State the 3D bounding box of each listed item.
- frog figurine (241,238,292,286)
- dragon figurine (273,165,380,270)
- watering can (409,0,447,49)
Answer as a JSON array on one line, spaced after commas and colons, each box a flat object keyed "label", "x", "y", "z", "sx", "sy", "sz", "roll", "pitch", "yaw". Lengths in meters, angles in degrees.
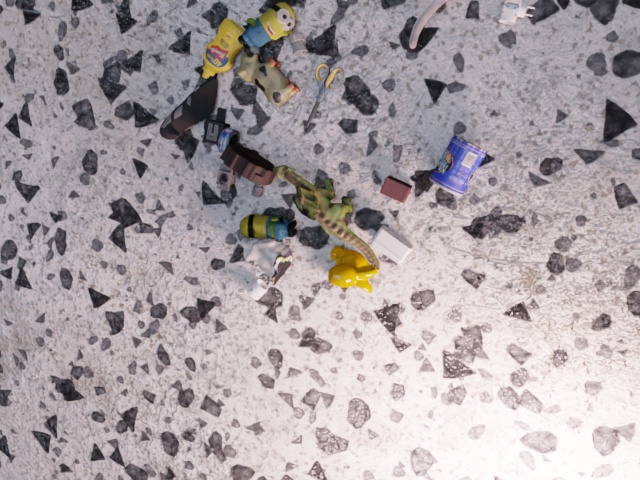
[{"label": "frog figurine", "x": -0.171, "y": 0.045, "z": 1.628, "sx": 0.161, "sy": 0.134, "sz": 0.124, "roll": 36, "pitch": 61, "yaw": 24}, {"label": "dragon figurine", "x": 0.004, "y": -0.074, "z": 1.464, "sx": 0.120, "sy": 0.416, "sz": 0.243, "roll": -49, "pitch": -25, "yaw": 22}, {"label": "watering can", "x": 0.320, "y": -0.694, "z": 1.359, "sx": 0.224, "sy": 0.345, "sz": 0.105, "roll": -2, "pitch": 8, "yaw": 17}]
